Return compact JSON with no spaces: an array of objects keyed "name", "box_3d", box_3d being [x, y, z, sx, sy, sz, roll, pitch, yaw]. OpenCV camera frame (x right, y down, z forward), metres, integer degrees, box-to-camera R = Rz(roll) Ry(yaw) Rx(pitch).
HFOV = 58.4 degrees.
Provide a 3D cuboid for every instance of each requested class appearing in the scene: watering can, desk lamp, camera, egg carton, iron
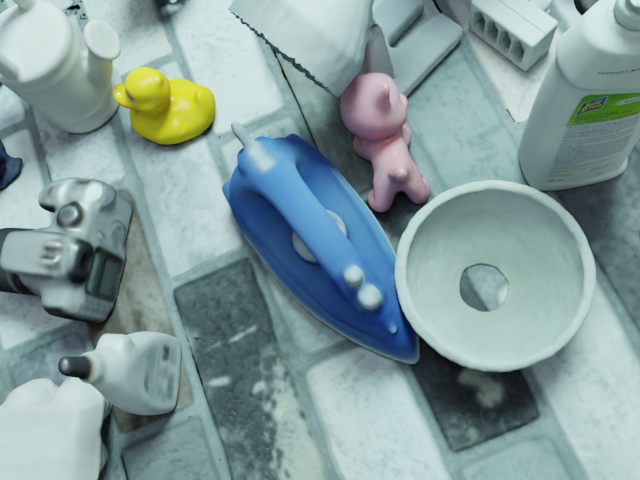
[{"name":"watering can","box_3d":[-0.292,-0.202,0.602,0.172,0.194,0.101,-18,72,5]},{"name":"desk lamp","box_3d":[0.033,-0.211,0.536,0.117,0.214,0.203,42,85,18]},{"name":"camera","box_3d":[-0.284,0.006,0.591,0.136,0.101,0.143,4,75,11]},{"name":"egg carton","box_3d":[-0.255,0.208,0.545,0.107,0.069,0.150,-5,73,9]},{"name":"iron","box_3d":[0.005,0.002,0.519,0.118,0.141,0.258,-39,71,-2]}]

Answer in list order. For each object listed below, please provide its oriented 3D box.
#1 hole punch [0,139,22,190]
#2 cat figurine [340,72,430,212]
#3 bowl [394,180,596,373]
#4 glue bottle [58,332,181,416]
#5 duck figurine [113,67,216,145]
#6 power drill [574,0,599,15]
[{"name":"hole punch","box_3d":[-0.419,-0.095,0.649,0.108,0.091,0.101,-39,71,-2]},{"name":"cat figurine","box_3d":[0.060,-0.103,0.551,0.067,0.118,0.128,-19,72,5]},{"name":"bowl","box_3d":[0.152,0.035,0.518,0.167,0.075,0.167,-3,74,9]},{"name":"glue bottle","box_3d":[-0.173,0.114,0.502,0.037,0.173,0.078,0,74,10]},{"name":"duck figurine","box_3d":[-0.172,-0.155,0.624,0.104,0.086,0.077,-3,74,10]},{"name":"power drill","box_3d":[0.283,-0.220,0.497,0.075,0.209,0.230,41,85,18]}]
